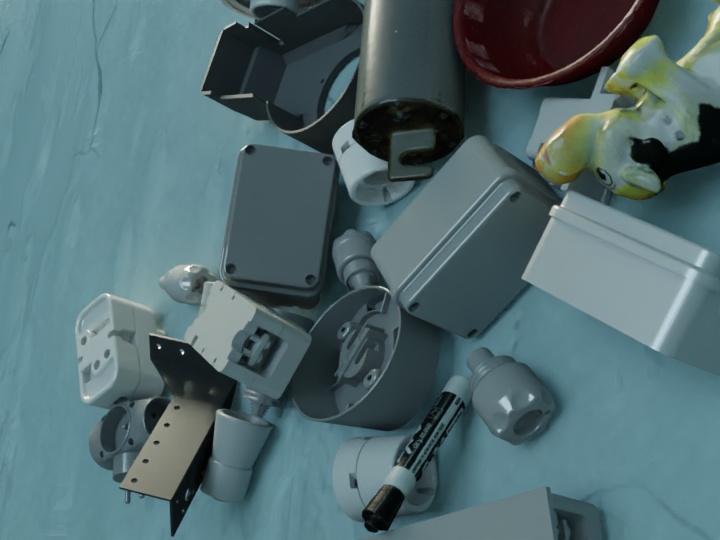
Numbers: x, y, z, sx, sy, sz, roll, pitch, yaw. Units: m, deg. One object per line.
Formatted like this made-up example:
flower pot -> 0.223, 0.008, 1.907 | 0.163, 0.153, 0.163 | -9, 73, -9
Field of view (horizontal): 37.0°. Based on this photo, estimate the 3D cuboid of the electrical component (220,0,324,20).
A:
electrical component -> -0.070, -0.245, 0.912 | 0.108, 0.108, 0.060 | -5, 76, 44

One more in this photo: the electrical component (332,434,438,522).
electrical component -> 0.018, 0.134, 0.697 | 0.047, 0.055, 0.055 | -14, 63, 37

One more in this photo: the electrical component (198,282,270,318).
electrical component -> -0.102, 0.039, 0.858 | 0.055, 0.055, 0.047 | 6, 81, 46

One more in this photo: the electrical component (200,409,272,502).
electrical component -> -0.097, 0.143, 0.817 | 0.044, 0.044, 0.065 | 16, 89, 47

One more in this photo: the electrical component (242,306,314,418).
electrical component -> -0.067, 0.072, 0.815 | 0.043, 0.043, 0.081 | 7, 78, 46

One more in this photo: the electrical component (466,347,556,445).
electrical component -> 0.088, 0.073, 0.661 | 0.043, 0.043, 0.062 | -52, 43, 16

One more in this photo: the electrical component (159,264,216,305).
electrical component -> -0.154, 0.012, 0.935 | 0.061, 0.035, 0.035 | 2, 75, 48

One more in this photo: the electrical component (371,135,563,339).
electrical component -> 0.073, -0.018, 0.690 | 0.113, 0.078, 0.057 | -48, 43, 19

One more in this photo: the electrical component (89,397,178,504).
electrical component -> -0.188, 0.154, 0.899 | 0.077, 0.044, 0.079 | -26, 56, 35

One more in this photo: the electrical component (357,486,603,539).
electrical component -> 0.055, 0.204, 0.624 | 0.186, 0.060, 0.105 | -26, 56, 35

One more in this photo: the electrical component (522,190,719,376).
electrical component -> 0.158, 0.006, 0.595 | 0.113, 0.078, 0.057 | 32, 99, 47

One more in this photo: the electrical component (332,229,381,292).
electrical component -> 0.000, 0.000, 0.780 | 0.035, 0.035, 0.061 | -42, 37, 24

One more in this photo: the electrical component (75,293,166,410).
electrical component -> -0.207, 0.075, 0.941 | 0.054, 0.059, 0.095 | -37, 50, 29

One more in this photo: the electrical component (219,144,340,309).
electrical component -> -0.060, -0.033, 0.817 | 0.057, 0.078, 0.113 | 103, 175, -73

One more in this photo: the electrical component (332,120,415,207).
electrical component -> 0.011, -0.080, 0.795 | 0.055, 0.055, 0.047 | -34, 55, 30

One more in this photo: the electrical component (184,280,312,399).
electrical component -> -0.076, 0.049, 0.753 | 0.050, 0.056, 0.089 | -61, 28, -2

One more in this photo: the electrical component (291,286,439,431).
electrical component -> 0.005, 0.060, 0.727 | 0.099, 0.064, 0.099 | -37, 43, 45

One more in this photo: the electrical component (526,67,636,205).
electrical component -> 0.142, -0.082, 0.674 | 0.064, 0.042, 0.081 | 15, 83, 49
